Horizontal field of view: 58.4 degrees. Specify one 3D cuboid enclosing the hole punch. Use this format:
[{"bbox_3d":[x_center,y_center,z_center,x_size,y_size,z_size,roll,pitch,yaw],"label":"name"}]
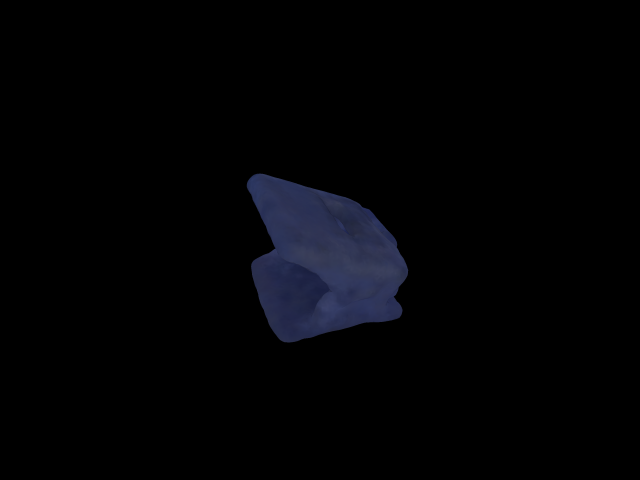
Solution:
[{"bbox_3d":[0.004,0.001,0.400,0.101,0.091,0.108,-11,35,-15],"label":"hole punch"}]
